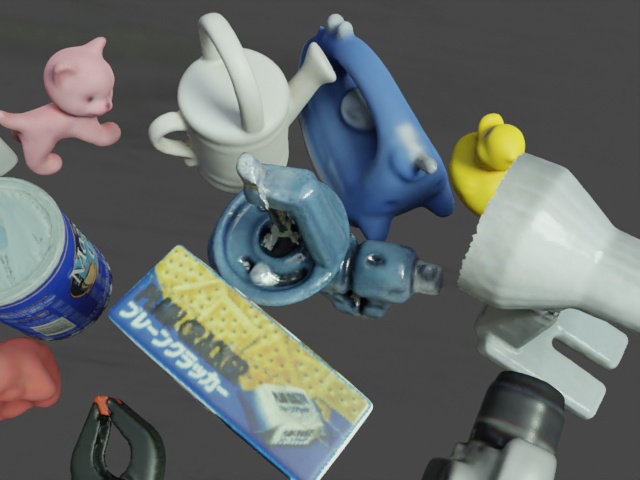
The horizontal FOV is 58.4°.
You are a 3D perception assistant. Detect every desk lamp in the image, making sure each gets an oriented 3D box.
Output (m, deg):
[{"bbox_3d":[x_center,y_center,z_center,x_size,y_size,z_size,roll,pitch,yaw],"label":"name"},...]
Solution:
[{"bbox_3d":[0.204,0.044,0.477,0.203,0.213,0.118,33,71,7],"label":"desk lamp"}]

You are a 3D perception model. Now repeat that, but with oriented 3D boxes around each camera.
[{"bbox_3d":[0.177,0.191,0.482,0.143,0.101,0.137,26,70,5],"label":"camera"}]

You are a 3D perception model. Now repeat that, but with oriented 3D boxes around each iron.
[{"bbox_3d":[0.041,-0.133,0.564,0.119,0.141,0.258,-23,74,-12],"label":"iron"}]

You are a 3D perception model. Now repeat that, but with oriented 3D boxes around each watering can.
[{"bbox_3d":[-0.072,-0.130,0.526,0.101,0.194,0.173,42,73,10],"label":"watering can"}]

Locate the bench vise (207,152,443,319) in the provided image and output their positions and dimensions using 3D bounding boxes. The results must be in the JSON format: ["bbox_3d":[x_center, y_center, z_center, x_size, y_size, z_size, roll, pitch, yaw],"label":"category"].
[{"bbox_3d":[0.004,-0.010,0.476,0.207,0.220,0.121,-2,71,-5],"label":"bench vise"}]

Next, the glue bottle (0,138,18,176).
[{"bbox_3d":[-0.338,-0.121,0.511,0.078,0.173,0.037,35,72,8],"label":"glue bottle"}]

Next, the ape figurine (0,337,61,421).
[{"bbox_3d":[-0.261,0.115,0.477,0.078,0.092,0.076,18,70,2],"label":"ape figurine"}]

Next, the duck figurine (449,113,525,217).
[{"bbox_3d":[0.180,-0.079,0.586,0.077,0.086,0.104,-8,71,-7],"label":"duck figurine"}]

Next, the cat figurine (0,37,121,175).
[{"bbox_3d":[-0.248,-0.136,0.554,0.128,0.118,0.067,-33,76,-15],"label":"cat figurine"}]
